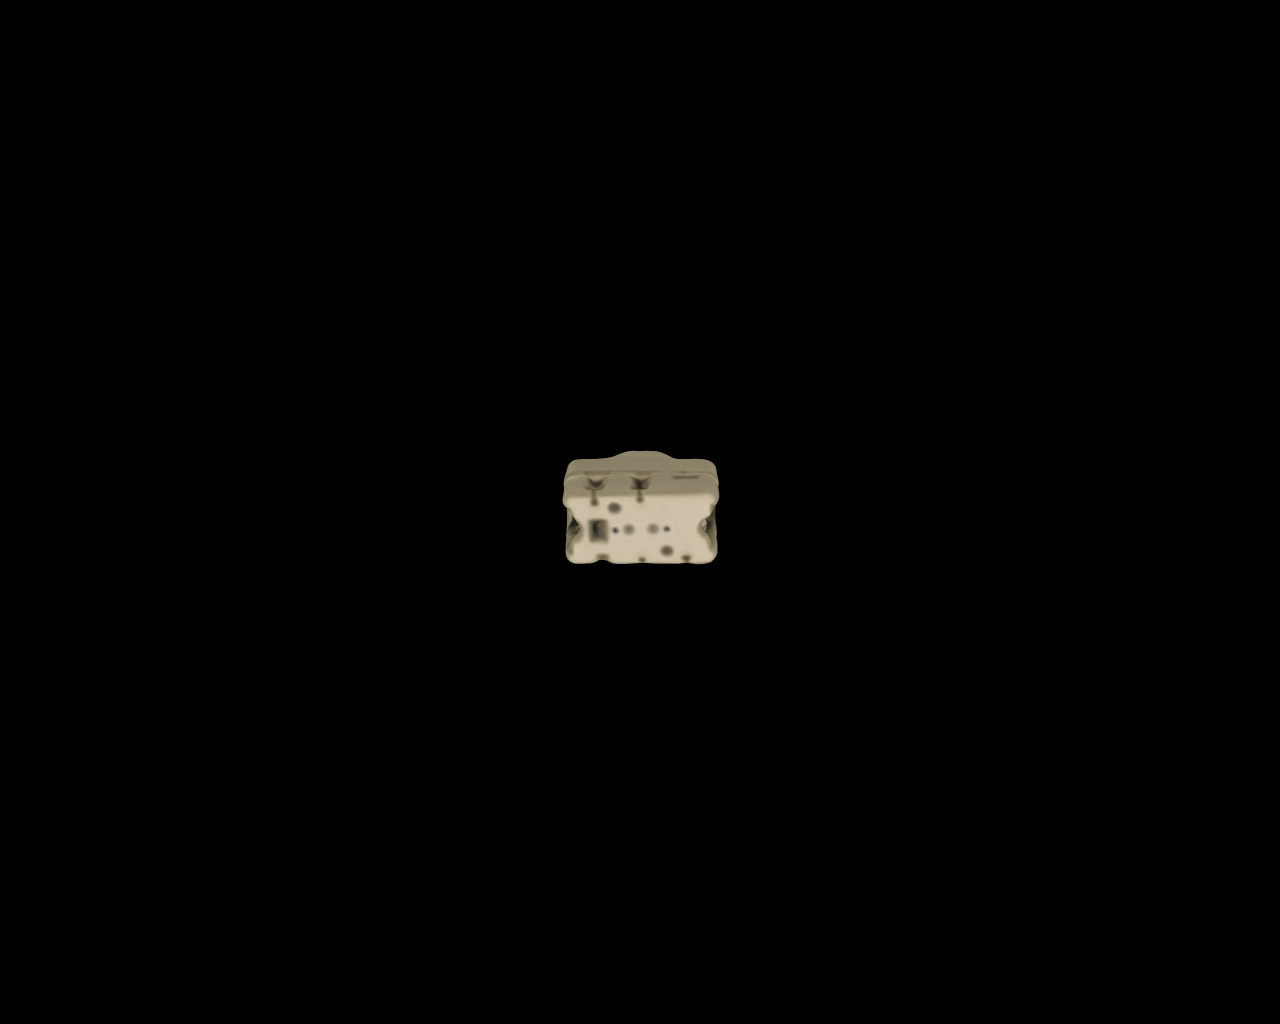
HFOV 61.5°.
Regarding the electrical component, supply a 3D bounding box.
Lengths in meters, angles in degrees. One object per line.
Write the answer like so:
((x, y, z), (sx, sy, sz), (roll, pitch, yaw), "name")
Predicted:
((0.001, -0.003, 0.650), (0.089, 0.050, 0.056), (0, 29, 0), "electrical component")
